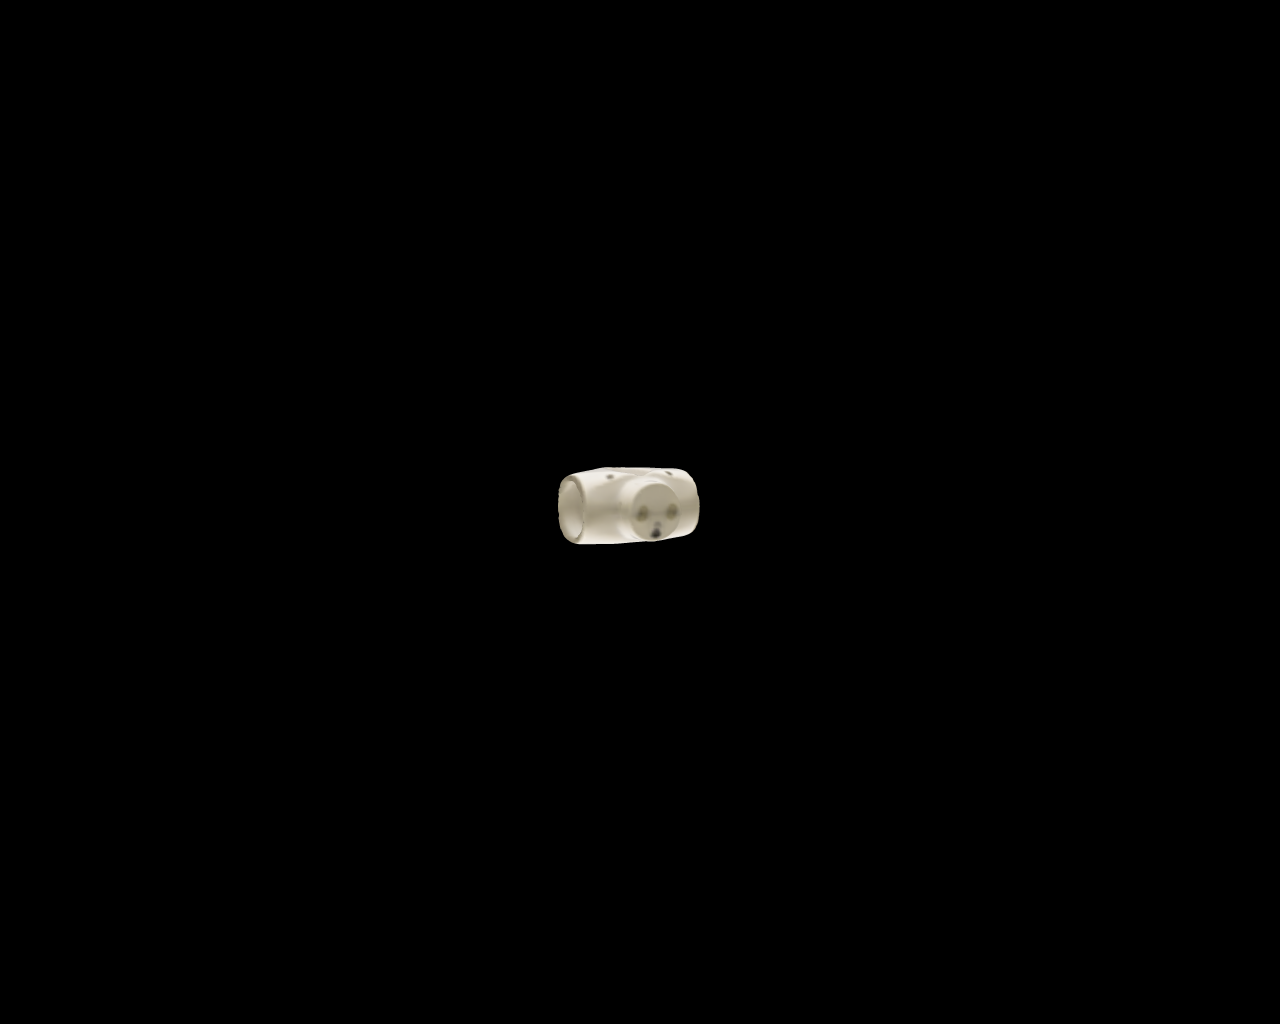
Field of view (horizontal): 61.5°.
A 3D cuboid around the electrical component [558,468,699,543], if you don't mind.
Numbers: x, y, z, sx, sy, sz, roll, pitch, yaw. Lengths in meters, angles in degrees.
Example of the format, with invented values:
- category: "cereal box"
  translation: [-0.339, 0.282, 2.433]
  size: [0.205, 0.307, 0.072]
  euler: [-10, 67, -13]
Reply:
- category: "electrical component"
  translation: [0.001, -0.003, 0.650]
  size: [0.077, 0.043, 0.079]
  euler: [-3, 8, -26]
